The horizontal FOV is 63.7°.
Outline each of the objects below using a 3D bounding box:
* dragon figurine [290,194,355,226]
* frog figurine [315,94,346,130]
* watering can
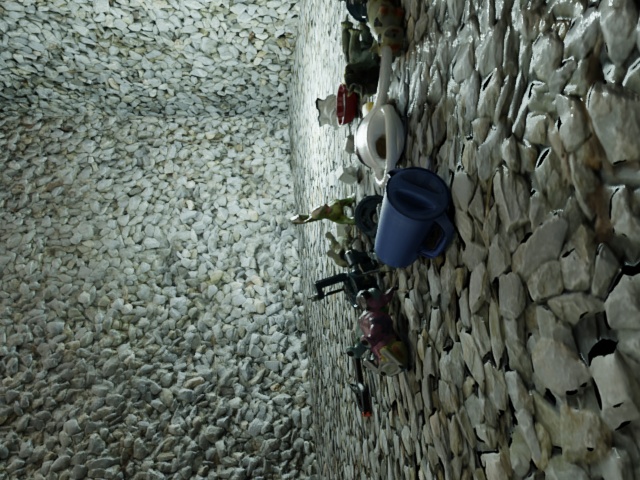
[{"bbox_3d":[0.006,-0.098,1.940,0.408,0.243,0.122,162,101,-79],"label":"dragon figurine"},{"bbox_3d":[0.069,-0.495,2.000,0.160,0.123,0.136,17,102,43],"label":"frog figurine"},{"bbox_3d":[0.158,-0.307,1.340,0.225,0.104,0.346,-154,63,-80],"label":"watering can"}]
